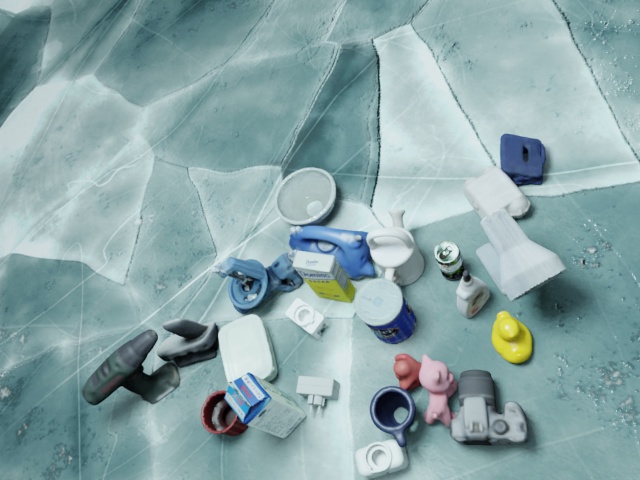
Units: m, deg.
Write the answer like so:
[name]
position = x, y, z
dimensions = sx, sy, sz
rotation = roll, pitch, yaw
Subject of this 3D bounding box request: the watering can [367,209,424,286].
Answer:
[watering can]
position = 0.161, 0.014, 1.265
dimensions = 0.100, 0.195, 0.172
rotation = -20, 59, 12

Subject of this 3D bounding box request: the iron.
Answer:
[iron]
position = 0.012, 0.005, 1.361
dimensions = 0.257, 0.142, 0.119
rotation = 9, 68, 26

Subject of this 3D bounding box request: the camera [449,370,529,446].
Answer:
[camera]
position = 0.319, 0.320, 1.099
dimensions = 0.143, 0.101, 0.137
rotation = -7, 62, 19

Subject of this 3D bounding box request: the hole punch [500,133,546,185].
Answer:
[hole punch]
position = 0.462, -0.188, 1.310
dimensions = 0.100, 0.091, 0.108
rotation = -2, 64, 21

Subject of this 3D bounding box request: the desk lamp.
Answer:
[desk lamp]
position = 0.390, 0.039, 1.149
dimensions = 0.118, 0.214, 0.203
rotation = -31, 57, 5

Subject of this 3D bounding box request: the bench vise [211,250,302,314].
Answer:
[bench vise]
position = -0.152, 0.070, 1.346
dimensions = 0.207, 0.220, 0.121
rotation = -47, 57, -6

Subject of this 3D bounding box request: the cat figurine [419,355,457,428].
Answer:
[cat figurine]
position = 0.231, 0.297, 1.136
dimensions = 0.067, 0.118, 0.128
rotation = -4, 63, 20

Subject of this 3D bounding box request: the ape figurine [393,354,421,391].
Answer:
[ape figurine]
position = 0.177, 0.271, 1.187
dimensions = 0.076, 0.092, 0.078
rotation = 4, 66, 24

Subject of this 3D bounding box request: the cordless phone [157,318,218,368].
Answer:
[cordless phone]
position = -0.338, 0.228, 1.360
dimensions = 0.147, 0.185, 0.094
rotation = -22, 58, 10

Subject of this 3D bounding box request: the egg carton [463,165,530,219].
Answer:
[egg carton]
position = 0.397, -0.097, 1.302
dimensions = 0.107, 0.070, 0.150
rotation = -33, 57, 4

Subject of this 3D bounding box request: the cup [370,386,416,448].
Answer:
[cup]
position = 0.158, 0.360, 1.147
dimensions = 0.091, 0.095, 0.117
rotation = -22, 58, 11

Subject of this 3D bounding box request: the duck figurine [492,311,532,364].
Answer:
[duck figurine]
position = 0.383, 0.191, 1.149
dimensions = 0.077, 0.086, 0.104
rotation = -21, 58, 11

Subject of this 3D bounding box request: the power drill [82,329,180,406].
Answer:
[power drill]
position = -0.424, 0.309, 1.339
dimensions = 0.229, 0.209, 0.075
rotation = -37, 57, 0

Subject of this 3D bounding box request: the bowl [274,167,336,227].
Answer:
[bowl]
position = -0.028, -0.099, 1.470
dimensions = 0.167, 0.075, 0.167
rotation = -9, 61, 17

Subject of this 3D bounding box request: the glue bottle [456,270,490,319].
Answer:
[glue bottle]
position = 0.307, 0.102, 1.173
dimensions = 0.037, 0.174, 0.078
rotation = 35, 81, 32
